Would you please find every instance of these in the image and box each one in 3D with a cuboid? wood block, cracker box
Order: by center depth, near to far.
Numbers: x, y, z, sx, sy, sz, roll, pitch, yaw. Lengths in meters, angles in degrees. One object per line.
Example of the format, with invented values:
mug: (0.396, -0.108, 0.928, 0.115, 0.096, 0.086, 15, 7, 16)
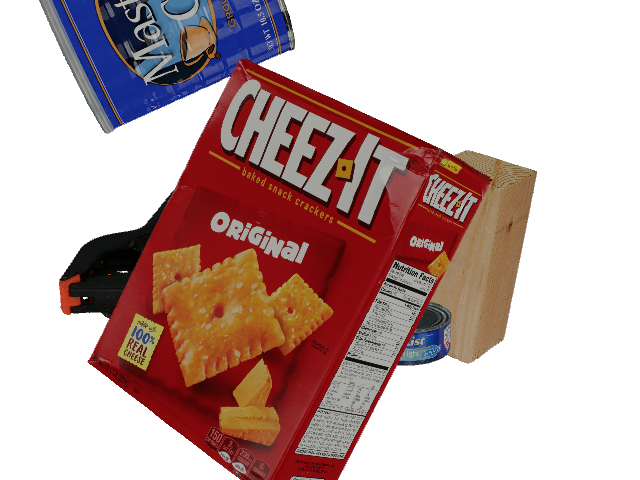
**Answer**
cracker box: (-0.025, 0.020, 0.628, 0.164, 0.214, 0.072, 30, 5, 35)
wood block: (0.164, 0.017, 1.181, 0.090, 0.206, 0.090, 21, 26, 30)

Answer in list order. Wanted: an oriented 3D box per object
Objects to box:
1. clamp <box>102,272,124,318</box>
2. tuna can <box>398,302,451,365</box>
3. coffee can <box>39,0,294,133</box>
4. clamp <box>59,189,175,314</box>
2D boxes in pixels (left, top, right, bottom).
clamp: (-0.171, 0.074, 1.115, 0.210, 0.036, 0.164, 16, 20, 29)
tuna can: (0.071, 0.079, 0.932, 0.086, 0.034, 0.086, -1, 15, 0)
coffee can: (-0.101, -0.146, 0.710, 0.140, 0.103, 0.103, -25, 2, -5)
clamp: (-0.135, 0.007, 0.850, 0.171, 0.039, 0.120, -17, 36, -30)
